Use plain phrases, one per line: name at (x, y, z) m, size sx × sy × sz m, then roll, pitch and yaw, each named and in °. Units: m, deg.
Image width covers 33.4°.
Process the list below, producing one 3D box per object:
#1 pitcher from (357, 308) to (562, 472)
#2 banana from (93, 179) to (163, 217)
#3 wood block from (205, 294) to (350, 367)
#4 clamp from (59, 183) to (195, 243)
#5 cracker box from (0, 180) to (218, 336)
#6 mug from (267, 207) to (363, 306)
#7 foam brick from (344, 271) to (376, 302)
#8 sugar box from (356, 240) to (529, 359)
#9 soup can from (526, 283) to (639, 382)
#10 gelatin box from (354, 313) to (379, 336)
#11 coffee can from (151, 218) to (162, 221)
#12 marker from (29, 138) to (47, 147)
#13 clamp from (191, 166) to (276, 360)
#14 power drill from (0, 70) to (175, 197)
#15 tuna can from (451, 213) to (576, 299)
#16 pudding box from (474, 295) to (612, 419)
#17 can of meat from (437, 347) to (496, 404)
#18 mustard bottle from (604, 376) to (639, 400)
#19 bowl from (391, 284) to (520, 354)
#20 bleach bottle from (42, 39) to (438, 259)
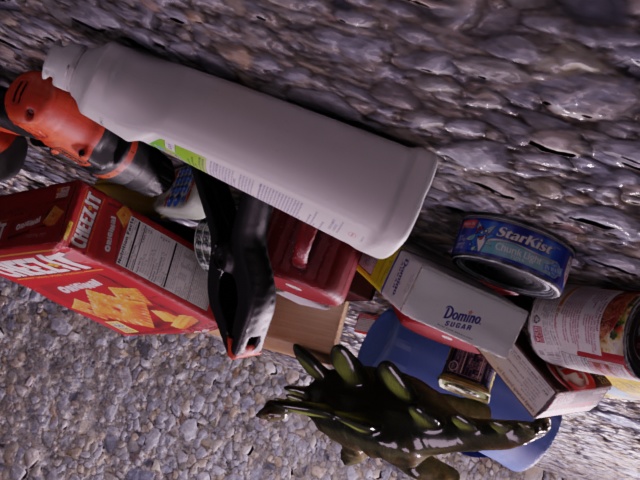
pitcher at (0.164, 0.185, 1.321) m, size 0.242 × 0.149 × 0.145 m, roll 27°, pitch 180°, yaw -12°
banana at (-0.205, -0.042, 1.148) m, size 0.198 × 0.037 × 0.069 m, roll 9°, pitch 162°, yaw 47°
wood block at (-0.074, 0.068, 1.197) m, size 0.206 × 0.091 × 0.090 m, roll 14°, pitch 166°, yaw 5°
clamp at (-0.183, -0.006, 1.099) m, size 0.210 × 0.036 × 0.165 m, roll 14°, pitch 165°, yaw -4°
cracker box at (-0.211, 0.026, 1.041) m, size 0.164 × 0.072 × 0.213 m, roll -7°, pitch 151°, yaw 41°
mug at (-0.006, 0.001, 0.865) m, size 0.093 × 0.081 × 0.117 m, roll 20°, pitch 169°, yaw 3°
foam brick at (0.022, 0.027, 1.022) m, size 0.051 × 0.053 × 0.078 m, roll 24°, pitch 168°, yaw -17°
sugar box at (0.089, 0.038, 0.850) m, size 0.093 × 0.048 × 0.176 m, roll 24°, pitch -173°, yaw -12°
soup can at (0.218, 0.069, 0.820) m, size 0.068 × 0.068 × 0.102 m, roll 27°, pitch 168°, yaw -32°
gelatin box at (0.099, 0.125, 1.427) m, size 0.073 × 0.030 × 0.089 m, roll 25°, pitch 168°, yaw -29°
coffee can at (-0.237, 0.011, 1.299) m, size 0.140 × 0.103 × 0.103 m, roll 25°, pitch 169°, yaw -24°
marker at (-0.233, -0.091, 1.008) m, size 0.121 × 0.020 × 0.020 m, roll 13°, pitch 167°, yaw 37°
clamp at (-0.069, 0.004, 0.842) m, size 0.039 × 0.171 × 0.120 m, roll -1°, pitch -168°, yaw -28°
power drill at (-0.233, -0.094, 0.902) m, size 0.188 × 0.057 × 0.184 m, roll 12°, pitch 165°, yaw 33°
tuna can at (0.140, 0.012, 0.777) m, size 0.086 × 0.033 × 0.086 m, roll 20°, pitch 169°, yaw 4°
pudding box at (0.180, 0.096, 0.902) m, size 0.089 × 0.039 × 0.114 m, roll 4°, pitch -143°, yaw -48°
can of meat at (0.166, 0.122, 1.138) m, size 0.057 × 0.084 × 0.102 m, roll 18°, pitch 169°, yaw 12°
mustard bottle at (0.276, 0.111, 0.944) m, size 0.096 × 0.058 × 0.192 m, roll 24°, pitch 169°, yaw -10°
bowl at (0.128, 0.069, 1.024) m, size 0.162 × 0.055 × 0.162 m, roll 20°, pitch 170°, yaw 4°
bleach bottle at (-0.057, -0.068, 0.680) m, size 0.251 × 0.068 × 0.102 m, roll 24°, pitch 169°, yaw -2°
